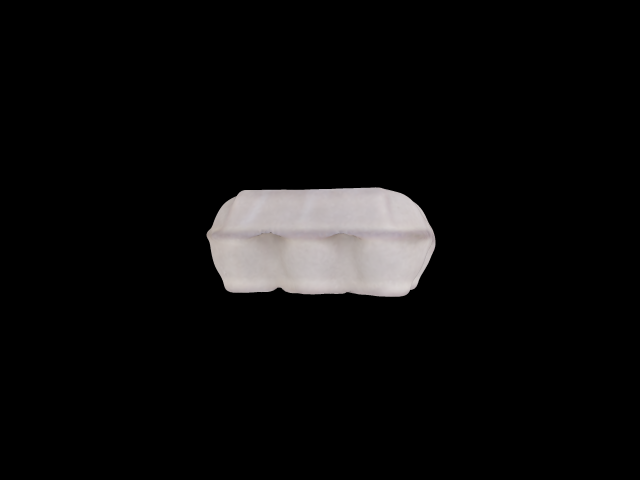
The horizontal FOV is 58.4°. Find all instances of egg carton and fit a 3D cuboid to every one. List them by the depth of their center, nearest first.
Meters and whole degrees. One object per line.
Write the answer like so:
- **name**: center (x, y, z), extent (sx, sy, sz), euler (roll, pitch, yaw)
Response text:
- **egg carton**: center (0.004, 0.001, 0.400), extent (0.150, 0.069, 0.107), euler (0, 0, 13)
